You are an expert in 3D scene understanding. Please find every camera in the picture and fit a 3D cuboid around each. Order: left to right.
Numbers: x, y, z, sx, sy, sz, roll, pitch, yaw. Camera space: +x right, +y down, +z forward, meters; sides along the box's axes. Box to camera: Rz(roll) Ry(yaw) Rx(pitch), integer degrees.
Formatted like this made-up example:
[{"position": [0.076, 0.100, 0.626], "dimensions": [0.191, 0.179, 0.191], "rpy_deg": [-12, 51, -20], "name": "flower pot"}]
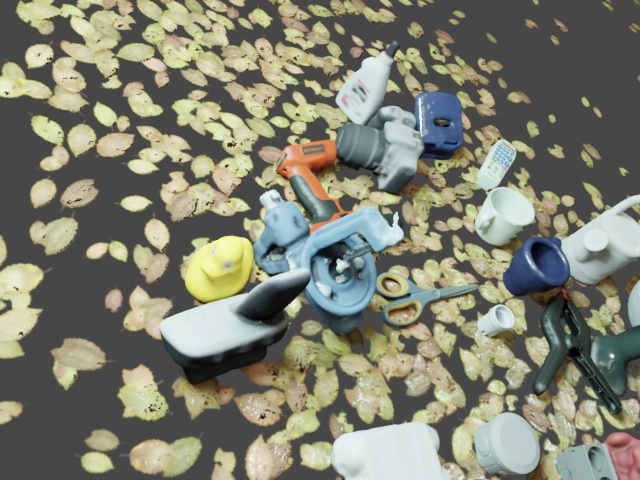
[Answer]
[{"position": [0.099, -0.170, 0.974], "dimensions": [0.137, 0.100, 0.143], "rpy_deg": [13, 55, -19], "name": "camera"}]

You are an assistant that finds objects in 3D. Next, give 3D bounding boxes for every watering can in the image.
[{"position": [0.530, -0.002, 1.024], "dimensions": [0.101, 0.193, 0.173], "rpy_deg": [48, 51, 8], "name": "watering can"}]

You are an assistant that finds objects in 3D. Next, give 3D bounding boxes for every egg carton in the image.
[{"position": [0.087, 0.283, 0.697], "dimensions": [0.151, 0.069, 0.107], "rpy_deg": [-1, 60, -27], "name": "egg carton"}]

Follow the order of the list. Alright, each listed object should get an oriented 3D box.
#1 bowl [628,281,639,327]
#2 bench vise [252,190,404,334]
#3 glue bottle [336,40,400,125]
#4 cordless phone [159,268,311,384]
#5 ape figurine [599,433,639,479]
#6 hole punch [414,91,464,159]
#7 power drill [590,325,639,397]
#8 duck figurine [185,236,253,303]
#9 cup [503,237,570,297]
[{"position": [0.627, 0.147, 1.054], "dimensions": [0.168, 0.074, 0.167], "rpy_deg": [13, 55, -19], "name": "bowl"}, {"position": [0.002, 0.011, 0.731], "dimensions": [0.207, 0.219, 0.122], "rpy_deg": [33, 51, -4], "name": "bench vise"}, {"position": [0.091, -0.279, 0.993], "dimensions": [0.078, 0.173, 0.037], "rpy_deg": [46, 51, 7], "name": "glue bottle"}, {"position": [-0.096, 0.083, 0.658], "dimensions": [0.148, 0.185, 0.094], "rpy_deg": [-19, 69, -34], "name": "cordless phone"}, {"position": [0.470, 0.325, 0.849], "dimensions": [0.076, 0.092, 0.078], "rpy_deg": [23, 52, -12], "name": "ape figurine"}, {"position": [0.218, -0.212, 1.067], "dimensions": [0.109, 0.091, 0.101], "rpy_deg": [-2, 61, -28], "name": "hole punch"}, {"position": [0.531, 0.170, 0.905], "dimensions": [0.076, 0.208, 0.230], "rpy_deg": [31, 51, -6], "name": "power drill"}, {"position": [-0.122, 0.025, 0.745], "dimensions": [0.077, 0.086, 0.105], "rpy_deg": [43, 51, 4], "name": "duck figurine"}, {"position": [0.361, 0.046, 0.971], "dimensions": [0.091, 0.095, 0.118], "rpy_deg": [42, 51, 4], "name": "cup"}]
